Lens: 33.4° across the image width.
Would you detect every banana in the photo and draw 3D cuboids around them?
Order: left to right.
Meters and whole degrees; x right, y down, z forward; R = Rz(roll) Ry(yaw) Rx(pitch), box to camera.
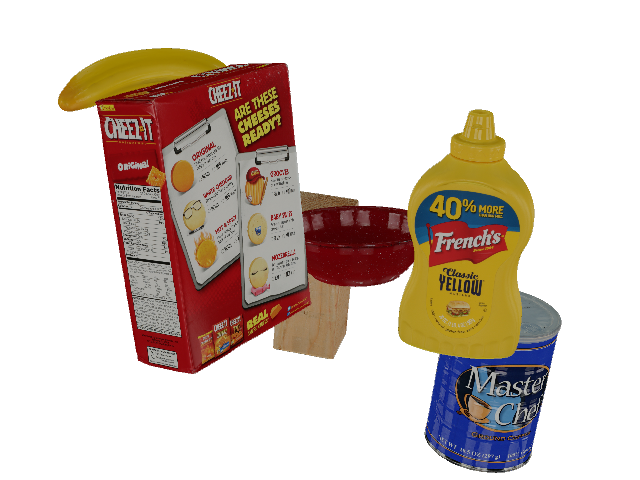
[{"bbox_3d":[-0.160,-0.156,1.029,0.197,0.070,0.037,-5,-39,-28],"label":"banana"}]

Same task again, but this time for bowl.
[{"bbox_3d":[0.037,0.008,1.098,0.162,0.055,0.162,-1,15,0],"label":"bowl"}]

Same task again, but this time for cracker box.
[{"bbox_3d":[-0.088,-0.024,0.858,0.072,0.214,0.163,5,20,34],"label":"cracker box"}]

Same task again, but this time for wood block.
[{"bbox_3d":[-0.007,0.047,1.479,0.090,0.206,0.090,9,22,10],"label":"wood block"}]

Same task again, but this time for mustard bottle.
[{"bbox_3d":[0.115,-0.006,0.825,0.096,0.192,0.058,8,21,14],"label":"mustard bottle"}]

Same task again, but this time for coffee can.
[{"bbox_3d":[0.157,0.126,0.984,0.103,0.140,0.103,6,22,-3],"label":"coffee can"}]
